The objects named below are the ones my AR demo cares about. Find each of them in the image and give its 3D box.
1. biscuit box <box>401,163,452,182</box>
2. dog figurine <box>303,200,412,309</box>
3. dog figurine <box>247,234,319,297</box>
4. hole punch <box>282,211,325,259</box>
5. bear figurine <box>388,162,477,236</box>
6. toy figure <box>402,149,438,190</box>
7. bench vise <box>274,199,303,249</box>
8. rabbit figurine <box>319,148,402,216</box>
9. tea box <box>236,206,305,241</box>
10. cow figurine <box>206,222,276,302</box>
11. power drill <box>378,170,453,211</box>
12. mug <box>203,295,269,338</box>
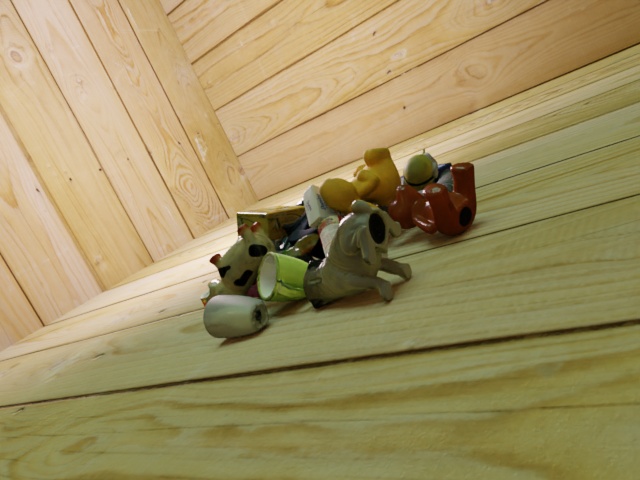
[{"bbox_3d":[0.298,-0.168,1.489,0.063,0.059,0.203,-28,11,-16],"label":"biscuit box"},{"bbox_3d":[0.032,0.026,0.889,0.191,0.172,0.121,-8,8,37],"label":"dog figurine"},{"bbox_3d":[-0.085,0.053,1.202,0.219,0.108,0.191,-19,10,12],"label":"dog figurine"},{"bbox_3d":[-0.003,-0.004,1.236,0.116,0.142,0.092,-43,38,27],"label":"hole punch"},{"bbox_3d":[0.198,-0.076,1.026,0.120,0.131,0.196,-36,32,-25],"label":"bear figurine"},{"bbox_3d":[0.250,-0.155,1.368,0.089,0.082,0.180,-40,-12,-11],"label":"toy figure"},{"bbox_3d":[-0.084,-0.004,1.461,0.224,0.128,0.241,-8,39,31],"label":"bench vise"},{"bbox_3d":[0.083,-0.099,1.158,0.173,0.162,0.122,-13,-9,-24],"label":"rabbit figurine"},{"bbox_3d":[-0.111,-0.042,1.300,0.098,0.068,0.169,3,11,34],"label":"tea box"},{"bbox_3d":[-0.163,0.071,1.101,0.195,0.127,0.085,-46,-18,20],"label":"cow figurine"},{"bbox_3d":[0.228,-0.088,1.220,0.207,0.086,0.232,-24,11,36],"label":"power drill"},{"bbox_3d":[-0.143,0.140,1.003,0.107,0.080,0.109,-4,9,36],"label":"mug"}]
